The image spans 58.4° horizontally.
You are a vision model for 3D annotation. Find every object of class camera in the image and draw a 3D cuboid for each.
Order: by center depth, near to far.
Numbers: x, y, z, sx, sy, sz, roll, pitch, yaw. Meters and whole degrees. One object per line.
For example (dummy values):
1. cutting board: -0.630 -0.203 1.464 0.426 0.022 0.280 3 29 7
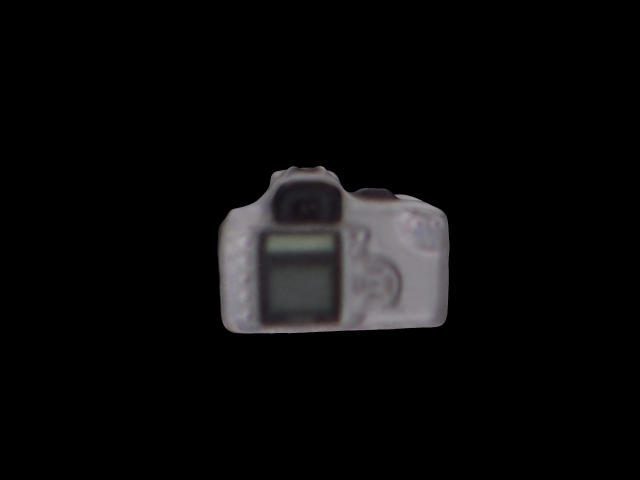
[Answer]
1. camera: 0.004 0.001 0.400 0.143 0.101 0.136 -1 5 -7
